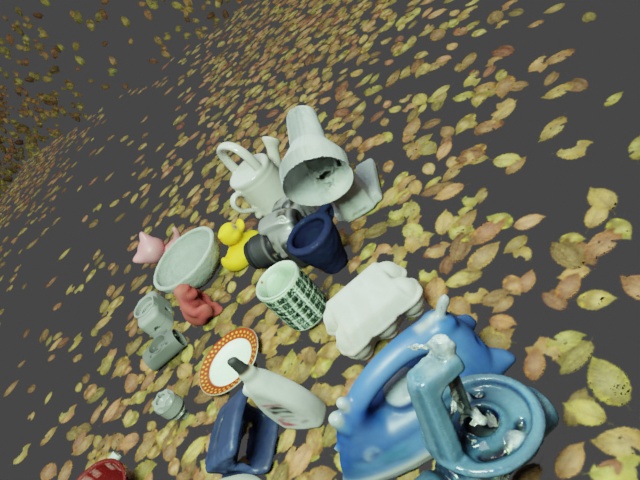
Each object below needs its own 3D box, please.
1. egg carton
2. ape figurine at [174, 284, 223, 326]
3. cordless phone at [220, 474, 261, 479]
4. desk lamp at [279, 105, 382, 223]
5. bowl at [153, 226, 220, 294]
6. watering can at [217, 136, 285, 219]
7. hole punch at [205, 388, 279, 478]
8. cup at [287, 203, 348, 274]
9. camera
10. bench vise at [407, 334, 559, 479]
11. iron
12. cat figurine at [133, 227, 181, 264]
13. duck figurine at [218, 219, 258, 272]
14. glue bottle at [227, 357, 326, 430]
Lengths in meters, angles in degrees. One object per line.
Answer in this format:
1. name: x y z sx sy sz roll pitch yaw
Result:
1. egg carton: 0.077 0.101 0.837 0.150 0.070 0.107 -42 34 1
2. ape figurine: -0.246 0.120 1.117 0.076 0.092 0.077 -32 36 15
3. cordless phone: -0.124 0.325 0.689 0.094 0.186 0.147 -52 35 -13
4. desk lamp: 0.013 -0.127 1.020 0.117 0.214 0.203 -28 37 20
5. bowl: -0.270 0.056 1.226 0.167 0.075 0.167 -26 37 22
6. watering can: -0.137 -0.141 1.203 0.100 0.195 0.173 -15 43 34
7. hole punch: -0.124 0.281 0.820 0.101 0.091 0.108 -22 39 28
8. cup: 0.009 0.004 0.988 0.091 0.095 0.118 -3 50 43
9. camera: -0.080 -0.013 1.089 0.136 0.101 0.143 -25 38 24
10. bench vise: 0.132 0.198 0.542 0.121 0.220 0.208 5 56 47
11. iron: 0.093 0.179 0.672 0.258 0.142 0.118 -42 34 0
12. cat figurine: -0.362 0.018 1.320 0.127 0.118 0.067 -34 35 12
13. duck figurine: -0.175 0.005 1.177 0.077 0.086 0.105 9 59 49
14. glue bottle: -0.067 0.204 0.774 0.078 0.174 0.037 -18 41 31
